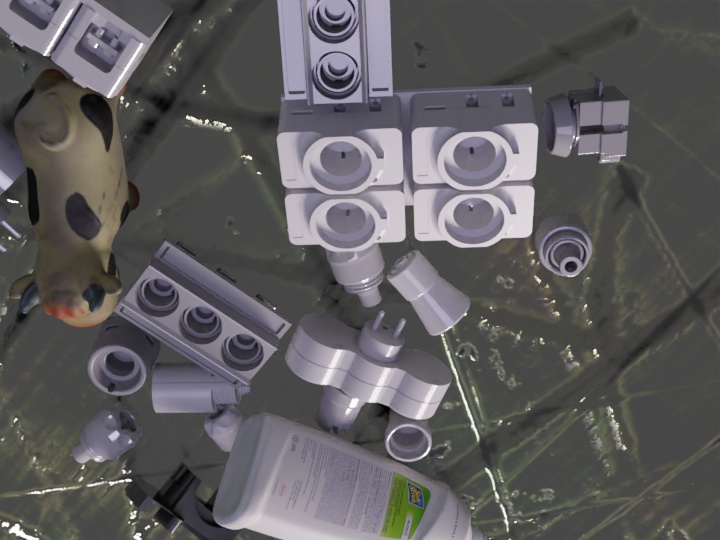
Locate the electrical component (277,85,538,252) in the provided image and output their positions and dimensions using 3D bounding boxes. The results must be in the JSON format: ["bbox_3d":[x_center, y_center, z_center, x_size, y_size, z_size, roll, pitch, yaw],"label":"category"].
[{"bbox_3d":[0.036,-0.075,0.812,0.186,0.060,0.105,-2,131,3],"label":"electrical component"}]

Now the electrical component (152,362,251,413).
[{"bbox_3d":[-0.135,0.101,0.928,0.081,0.043,0.043,-1,116,2],"label":"electrical component"}]

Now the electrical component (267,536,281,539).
[{"bbox_3d":[-0.060,0.250,0.956,0.052,0.138,0.073,26,122,33],"label":"electrical component"}]

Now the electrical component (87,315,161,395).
[{"bbox_3d":[-0.202,0.074,0.914,0.055,0.047,0.055,1,116,1],"label":"electrical component"}]

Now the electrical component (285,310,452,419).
[{"bbox_3d":[0.014,0.067,0.901,0.138,0.052,0.073,21,115,-8],"label":"electrical component"}]

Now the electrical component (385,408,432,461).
[{"bbox_3d":[0.042,0.138,0.938,0.040,0.046,0.040,1,116,1],"label":"electrical component"}]

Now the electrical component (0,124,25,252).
[{"bbox_3d":[-0.304,-0.046,0.856,0.138,0.052,0.073,-39,109,18],"label":"electrical component"}]

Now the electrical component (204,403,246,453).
[{"bbox_3d":[-0.110,0.149,0.956,0.035,0.035,0.061,-28,115,14],"label":"electrical component"}]

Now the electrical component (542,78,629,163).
[{"bbox_3d":[0.170,-0.111,0.813,0.055,0.048,0.066,-5,116,-4],"label":"electrical component"}]

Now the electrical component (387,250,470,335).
[{"bbox_3d":[0.054,0.016,0.882,0.044,0.044,0.065,-38,105,18],"label":"electrical component"}]

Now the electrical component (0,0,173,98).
[{"bbox_3d":[-0.219,-0.193,0.760,0.150,0.089,0.061,33,113,-14],"label":"electrical component"}]

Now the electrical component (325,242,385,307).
[{"bbox_3d":[0.000,0.000,0.874,0.043,0.043,0.062,-16,115,9],"label":"electrical component"}]

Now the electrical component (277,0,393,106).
[{"bbox_3d":[-0.018,-0.187,0.771,0.079,0.063,0.121,-2,116,3],"label":"electrical component"}]

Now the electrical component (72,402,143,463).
[{"bbox_3d":[-0.228,0.149,0.955,0.062,0.043,0.043,-34,110,18],"label":"electrical component"}]

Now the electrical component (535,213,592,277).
[{"bbox_3d":[0.162,-0.016,0.850,0.043,0.062,0.043,1,116,2],"label":"electrical component"}]

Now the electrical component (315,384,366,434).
[{"bbox_3d":[-0.016,0.114,0.933,0.040,0.040,0.046,17,120,-7],"label":"electrical component"}]

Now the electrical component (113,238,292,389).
[{"bbox_3d":[-0.127,0.032,0.882,0.121,0.063,0.078,35,112,-14],"label":"electrical component"}]
